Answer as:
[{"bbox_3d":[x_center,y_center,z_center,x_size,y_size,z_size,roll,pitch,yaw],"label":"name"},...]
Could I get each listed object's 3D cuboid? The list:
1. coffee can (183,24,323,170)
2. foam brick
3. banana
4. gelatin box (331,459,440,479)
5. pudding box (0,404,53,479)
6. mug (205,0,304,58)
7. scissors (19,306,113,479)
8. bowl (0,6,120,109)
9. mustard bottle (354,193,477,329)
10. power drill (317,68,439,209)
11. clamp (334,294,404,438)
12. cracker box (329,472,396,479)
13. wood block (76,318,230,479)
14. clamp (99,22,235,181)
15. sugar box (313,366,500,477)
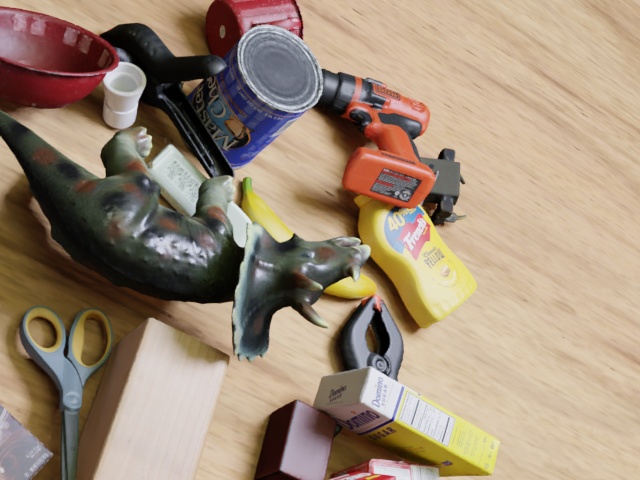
[{"bbox_3d":[-0.076,-0.150,1.143,0.102,0.141,0.103,15,60,-28],"label":"coffee can"},{"bbox_3d":[-0.024,0.209,1.063,0.051,0.053,0.078,28,56,-21],"label":"foam brick"},{"bbox_3d":[-0.019,0.011,1.172,0.197,0.037,0.069,42,52,-11],"label":"banana"},{"bbox_3d":[0.067,0.248,1.093,0.089,0.073,0.030,13,61,-29],"label":"gelatin box"},{"bbox_3d":[-0.296,0.191,0.890,0.090,0.039,0.113,46,50,-7],"label":"pudding box"},{"bbox_3d":[-0.070,-0.240,1.212,0.081,0.117,0.093,-17,108,-34],"label":"mug"},{"bbox_3d":[-0.238,0.132,0.948,0.096,0.016,0.201,25,42,-14],"label":"scissors"},{"bbox_3d":[-0.280,-0.172,1.040,0.162,0.055,0.162,16,25,-8],"label":"bowl"},{"bbox_3d":[0.099,0.002,1.245,0.096,0.058,0.191,-35,90,-41],"label":"mustard bottle"},{"bbox_3d":[0.055,-0.127,1.241,0.184,0.057,0.187,15,38,-19],"label":"power drill"},{"bbox_3d":[0.065,0.148,1.165,0.120,0.039,0.171,25,62,-31],"label":"clamp"},{"bbox_3d":[0.006,0.336,0.977,0.163,0.072,0.214,-6,87,-37],"label":"cracker box"},{"bbox_3d":[-0.162,0.187,0.952,0.090,0.091,0.206,29,54,-21],"label":"wood block"},{"bbox_3d":[-0.157,-0.169,1.093,0.036,0.165,0.210,-34,65,-27],"label":"clamp"},{"bbox_3d":[0.088,0.189,1.088,0.176,0.094,0.048,29,64,-23],"label":"sugar box"}]
